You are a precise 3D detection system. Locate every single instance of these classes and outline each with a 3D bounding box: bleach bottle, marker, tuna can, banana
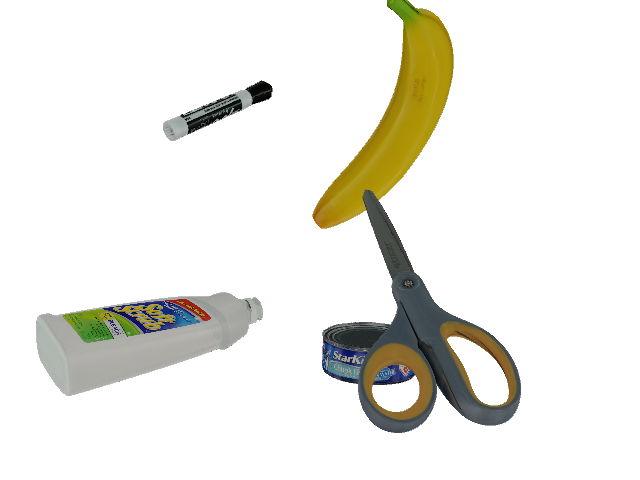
[{"bbox_3d":[-0.185,0.102,1.211,0.250,0.068,0.103,-13,32,-30],"label":"bleach bottle"},{"bbox_3d":[-0.092,-0.122,0.989,0.120,0.020,0.020,-29,17,-34],"label":"marker"},{"bbox_3d":[0.044,0.100,0.945,0.086,0.034,0.086,2,11,-1],"label":"tuna can"},{"bbox_3d":[0.050,-0.087,0.759,0.069,0.198,0.037,8,37,-15],"label":"banana"}]

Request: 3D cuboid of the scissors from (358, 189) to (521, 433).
[{"bbox_3d":[0.039,0.041,0.628,0.096,0.016,0.202,-22,45,-18],"label":"scissors"}]
